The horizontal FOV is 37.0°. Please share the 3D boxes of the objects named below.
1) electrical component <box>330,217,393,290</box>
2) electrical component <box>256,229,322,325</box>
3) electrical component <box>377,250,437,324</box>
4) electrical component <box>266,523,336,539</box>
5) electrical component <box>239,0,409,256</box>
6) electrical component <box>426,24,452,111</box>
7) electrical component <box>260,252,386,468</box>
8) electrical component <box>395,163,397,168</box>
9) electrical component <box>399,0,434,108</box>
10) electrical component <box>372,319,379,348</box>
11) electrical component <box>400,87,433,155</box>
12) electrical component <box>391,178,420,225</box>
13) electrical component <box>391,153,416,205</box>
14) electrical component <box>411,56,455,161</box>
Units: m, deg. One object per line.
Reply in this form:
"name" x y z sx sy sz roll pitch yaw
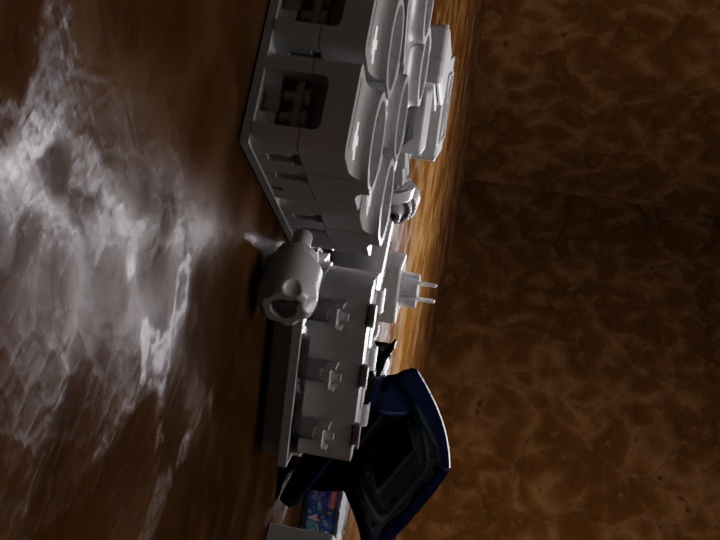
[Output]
"electrical component" 0.000 0.000 0.899 0.079 0.043 0.077 86 15 -63
"electrical component" -0.038 0.000 0.617 0.061 0.035 0.035 -78 173 -45
"electrical component" 0.043 0.019 1.145 0.047 0.077 0.065 -66 164 -65
"electrical component" -0.045 0.236 0.782 0.050 0.056 0.089 82 18 -68
"electrical component" -0.012 -0.084 0.612 0.186 0.060 0.105 73 26 -75
"electrical component" 0.048 -0.183 0.980 0.096 0.062 0.061 44 56 -82
"electrical component" -0.023 0.058 0.696 0.078 0.063 0.121 -58 156 -73
"electrical component" 0.013 -0.097 0.873 0.066 0.048 0.055 -73 177 -49
"electrical component" 0.016 -0.180 0.710 0.089 0.062 0.150 -74 171 -45
"electrical component" -0.007 0.066 0.923 0.055 0.045 0.045 93 9 -47
"electrical component" 0.020 -0.118 0.814 0.076 0.066 0.047 -55 154 -75
"electrical component" 0.039 -0.069 1.135 0.062 0.043 0.043 -68 165 -58
"electrical component" 0.028 -0.093 1.002 0.066 0.048 0.055 -67 157 -64
"electrical component" 0.067 -0.180 1.165 0.108 0.056 0.108 -58 156 -73
